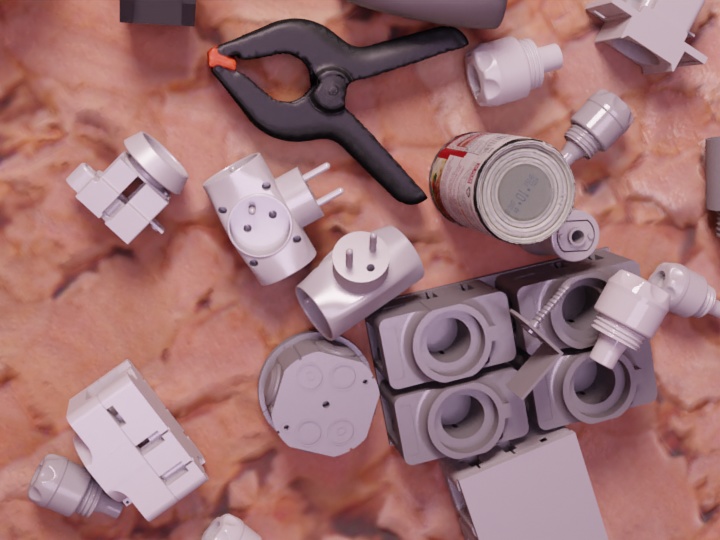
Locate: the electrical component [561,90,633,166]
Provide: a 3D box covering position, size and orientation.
[{"bbox_3d":[0.159,-0.094,0.749,0.035,0.035,0.061,43,91,-15],"label":"electrical component"}]

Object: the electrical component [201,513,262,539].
[{"bbox_3d":[-0.080,0.199,0.749,0.061,0.035,0.035,42,89,-18],"label":"electrical component"}]

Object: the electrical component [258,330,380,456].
[{"bbox_3d":[-0.027,0.084,0.731,0.080,0.051,0.080,-2,100,-12],"label":"electrical component"}]

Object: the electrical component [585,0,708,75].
[{"bbox_3d":[0.203,-0.174,0.740,0.081,0.042,0.063,29,91,-16],"label":"electrical component"}]

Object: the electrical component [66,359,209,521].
[{"bbox_3d":[-0.150,0.114,0.711,0.056,0.050,0.089,-35,105,-4],"label":"electrical component"}]

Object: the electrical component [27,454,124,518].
[{"bbox_3d":[-0.188,0.149,0.717,0.061,0.035,0.035,29,93,-18],"label":"electrical component"}]

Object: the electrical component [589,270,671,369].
[{"bbox_3d":[0.173,0.034,0.705,0.043,0.043,0.062,27,94,-15],"label":"electrical component"}]

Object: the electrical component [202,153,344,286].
[{"bbox_3d":[-0.050,-0.042,0.705,0.079,0.044,0.077,-29,104,2],"label":"electrical component"}]

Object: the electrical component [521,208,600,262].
[{"bbox_3d":[0.137,-0.027,0.739,0.044,0.065,0.044,-2,100,-11],"label":"electrical component"}]

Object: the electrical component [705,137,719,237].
[{"bbox_3d":[0.272,-0.055,0.774,0.043,0.043,0.081,-6,101,-11],"label":"electrical component"}]

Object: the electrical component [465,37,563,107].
[{"bbox_3d":[0.105,-0.136,0.725,0.062,0.043,0.043,-17,103,-10],"label":"electrical component"}]

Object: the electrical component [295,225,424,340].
[{"bbox_3d":[0.000,0.000,0.703,0.077,0.079,0.044,-34,69,-16],"label":"electrical component"}]

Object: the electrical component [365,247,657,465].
[{"bbox_3d":[0.107,0.059,0.750,0.186,0.060,0.105,-13,102,-9],"label":"electrical component"}]

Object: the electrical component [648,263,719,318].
[{"bbox_3d":[0.242,0.019,0.786,0.061,0.035,0.035,24,94,-18],"label":"electrical component"}]

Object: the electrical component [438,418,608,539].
[{"bbox_3d":[0.124,0.190,0.776,0.089,0.062,0.150,-21,103,-8],"label":"electrical component"}]

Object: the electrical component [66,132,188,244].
[{"bbox_3d":[-0.143,-0.054,0.686,0.055,0.048,0.066,-44,105,6],"label":"electrical component"}]
